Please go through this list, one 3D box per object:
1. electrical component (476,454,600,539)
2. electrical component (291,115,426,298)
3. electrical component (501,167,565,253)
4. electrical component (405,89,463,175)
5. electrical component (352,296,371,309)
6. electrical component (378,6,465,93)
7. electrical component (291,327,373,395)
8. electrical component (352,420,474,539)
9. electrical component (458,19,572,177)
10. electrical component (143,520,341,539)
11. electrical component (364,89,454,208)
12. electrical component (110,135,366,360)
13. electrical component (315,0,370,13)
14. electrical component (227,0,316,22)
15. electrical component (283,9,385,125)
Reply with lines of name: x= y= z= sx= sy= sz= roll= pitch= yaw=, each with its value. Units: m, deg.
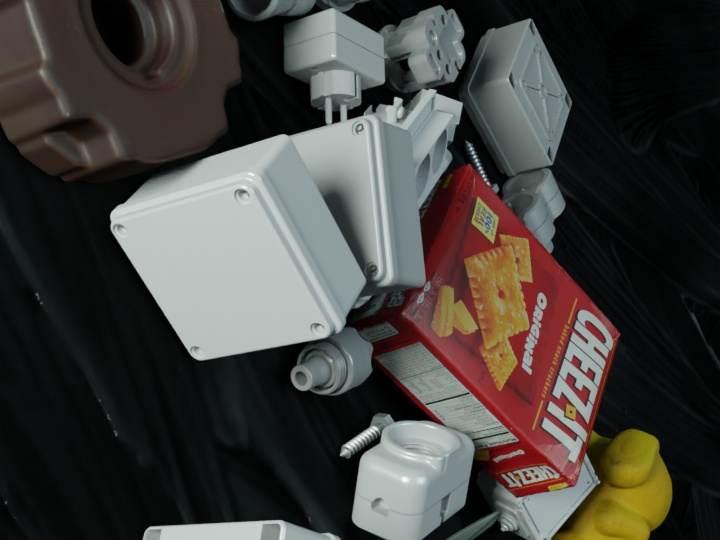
electrical component: x=0.144 y=0.183 z=0.913 sx=0.096 sy=0.061 sz=0.061 roll=-43 pitch=122 yaw=-22
electrical component: x=-0.019 y=-0.035 z=0.704 sx=0.056 sy=0.109 sz=0.108 roll=8 pitch=75 yaw=-58
electrical component: x=0.159 y=-0.030 z=1.015 sx=0.073 sy=0.052 sz=0.138 roll=60 pitch=38 yaw=-26
electrical component: x=0.055 y=-0.110 z=0.884 sx=0.048 sy=0.066 sz=0.055 roll=17 pitch=72 yaw=-15
electrical component: x=0.000 y=0.000 z=0.789 sx=0.035 sy=0.035 sz=0.061 roll=64 pitch=34 yaw=-22
electrical component: x=0.047 y=-0.179 z=0.887 sx=0.058 sy=0.057 sz=0.078 roll=57 pitch=40 yaw=-29
electrical component: x=-0.022 y=0.065 z=0.730 sx=0.062 sy=0.043 sz=0.043 roll=-20 pitch=98 yaw=-55
electrical component: x=0.040 y=0.147 z=0.772 sx=0.095 sy=0.054 sz=0.059 roll=-18 pitch=121 yaw=-56
electrical component: x=0.152 y=-0.166 z=1.040 sx=0.108 sy=0.056 sz=0.108 roll=56 pitch=40 yaw=-31
electrical component: x=-0.069 y=0.191 z=0.567 sx=0.056 sy=0.109 sz=0.108 roll=33 pitch=55 yaw=-44
electrical component: x=0.019 y=-0.076 z=0.797 sx=0.121 sy=0.063 sz=0.078 roll=-56 pitch=155 yaw=-49
electrical component: x=-0.070 y=-0.010 z=0.623 sx=0.108 sy=0.109 sz=0.056 roll=62 pitch=35 yaw=-24
electrical component: x=-0.012 y=-0.241 z=0.824 sx=0.080 sy=0.051 sz=0.080 roll=21 pitch=64 yaw=-52
electrical component: x=-0.059 y=-0.196 z=0.752 sx=0.065 sy=0.044 sz=0.044 roll=-22 pitch=100 yaw=-61
electrical component: x=-0.018 y=-0.141 z=0.790 sx=0.066 sy=0.047 sz=0.076 roll=14 pitch=71 yaw=-54
